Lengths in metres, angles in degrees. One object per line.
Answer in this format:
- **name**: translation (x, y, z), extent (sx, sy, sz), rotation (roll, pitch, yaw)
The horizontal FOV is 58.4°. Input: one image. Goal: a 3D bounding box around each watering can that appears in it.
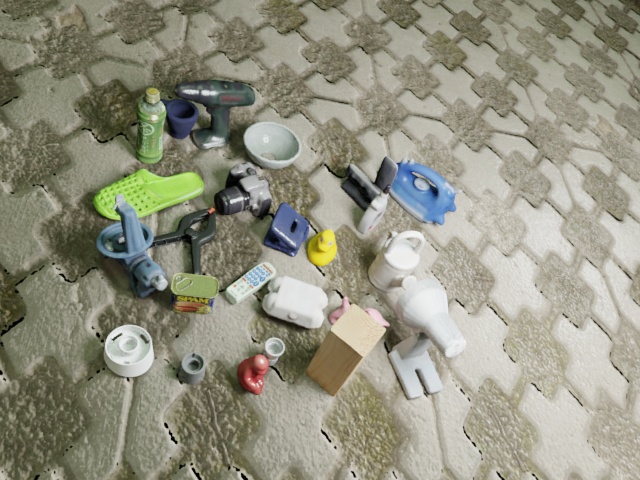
- **watering can**: translation (0.204, 0.048, 1.447), extent (0.101, 0.194, 0.172), rotation (-17, 61, -29)

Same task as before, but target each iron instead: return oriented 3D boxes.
- **iron**: translation (0.292, -0.166, 1.678), extent (0.258, 0.141, 0.119), rotation (38, 51, 11)

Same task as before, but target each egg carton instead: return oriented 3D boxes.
- **egg carton**: translation (-0.058, 0.150, 1.357), extent (0.150, 0.069, 0.107), rotation (19, 50, -5)

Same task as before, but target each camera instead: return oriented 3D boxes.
- **camera**: translation (-0.210, -0.129, 1.496), extent (0.137, 0.100, 0.143), rotation (-21, 63, -31)

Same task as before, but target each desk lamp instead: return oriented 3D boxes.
- **desk lamp**: translation (0.244, 0.224, 1.314), extent (0.118, 0.213, 0.203), rotation (-8, 57, -25)

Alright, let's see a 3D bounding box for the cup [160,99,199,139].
- **cup**: translation (-0.399, -0.334, 1.590), extent (0.117, 0.095, 0.092), rotation (27, 50, 2)

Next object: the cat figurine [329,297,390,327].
- **cat figurine**: translation (0.095, 0.184, 1.354), extent (0.127, 0.117, 0.067), rotation (41, 52, 13)

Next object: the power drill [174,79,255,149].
- **power drill**: translation (-0.293, -0.351, 1.566), extent (0.230, 0.208, 0.075), rotation (-17, 61, -29)

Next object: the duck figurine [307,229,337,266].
- **duck figurine**: translation (0.014, 0.005, 1.483), extent (0.077, 0.086, 0.104), rotation (23, 50, -2)

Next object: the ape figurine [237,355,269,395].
- **ape figurine**: translation (-0.135, 0.276, 1.217), extent (0.076, 0.092, 0.078), rotation (43, 52, 15)

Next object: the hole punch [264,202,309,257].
- **hole punch**: translation (-0.079, -0.029, 1.473), extent (0.101, 0.091, 0.109), rotation (22, 50, -2)

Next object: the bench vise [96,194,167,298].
- **bench vise**: translation (-0.394, 0.007, 1.247), extent (0.207, 0.219, 0.122), rotation (31, 50, 5)

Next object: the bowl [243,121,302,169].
- **bowl**: translation (-0.140, -0.258, 1.637), extent (0.168, 0.074, 0.167), rotation (10, 51, -12)

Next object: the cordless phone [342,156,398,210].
- **cordless phone**: translation (0.149, -0.188, 1.615), extent (0.147, 0.185, 0.094), rotation (43, 52, 15)

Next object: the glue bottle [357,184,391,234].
- **glue bottle**: translation (0.155, -0.091, 1.550), extent (0.037, 0.173, 0.078), rotation (39, 51, 12)
